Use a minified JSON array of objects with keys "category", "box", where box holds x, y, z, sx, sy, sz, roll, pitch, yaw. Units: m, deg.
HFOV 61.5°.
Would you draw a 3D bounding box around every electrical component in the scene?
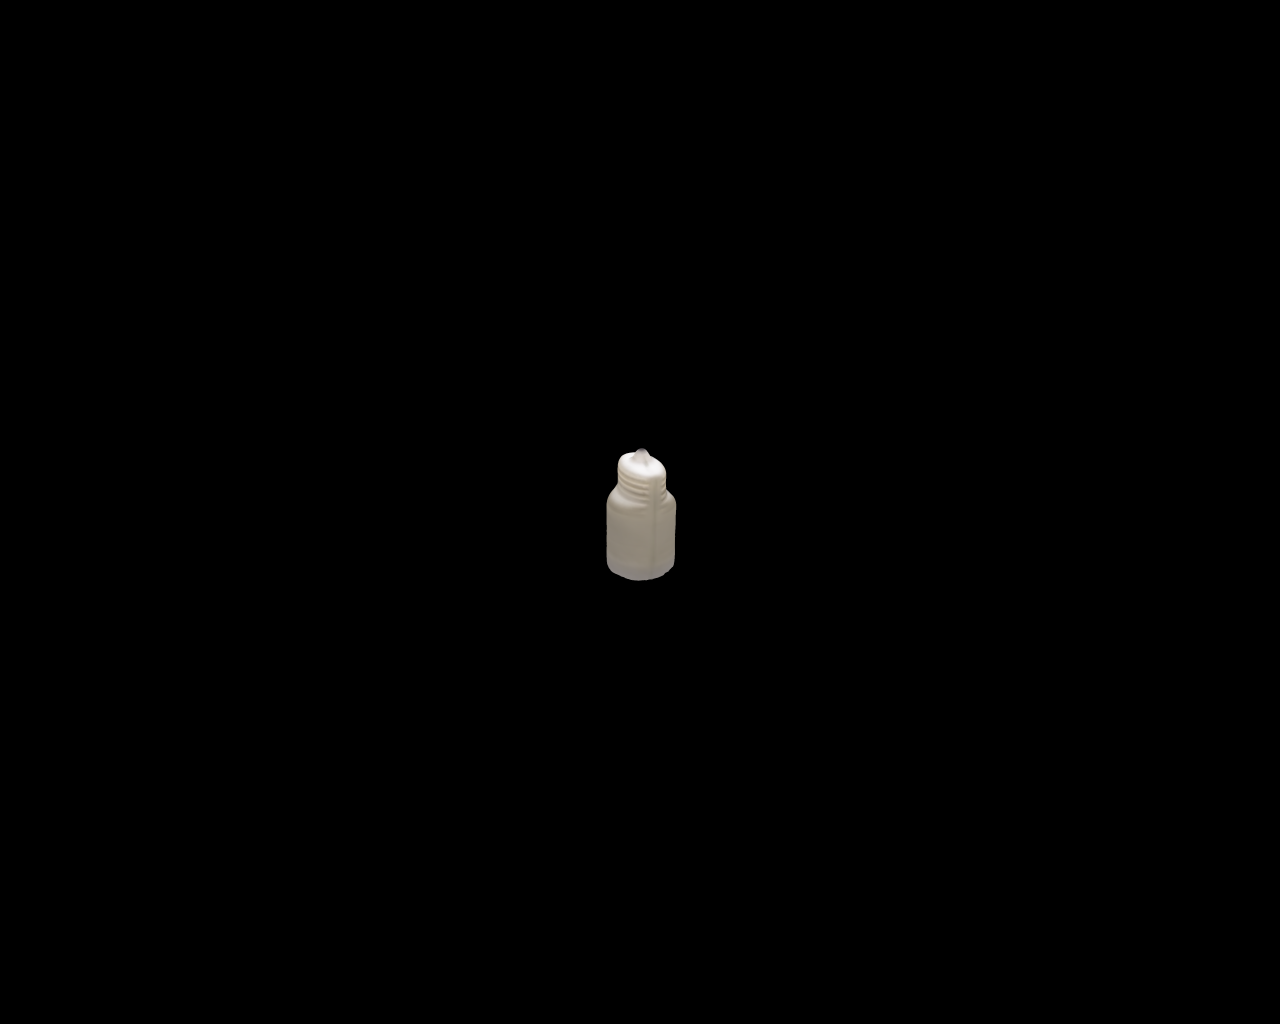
[{"category":"electrical component","box":[0.001,-0.003,0.650,0.043,0.080,0.043,0,26,0]}]
